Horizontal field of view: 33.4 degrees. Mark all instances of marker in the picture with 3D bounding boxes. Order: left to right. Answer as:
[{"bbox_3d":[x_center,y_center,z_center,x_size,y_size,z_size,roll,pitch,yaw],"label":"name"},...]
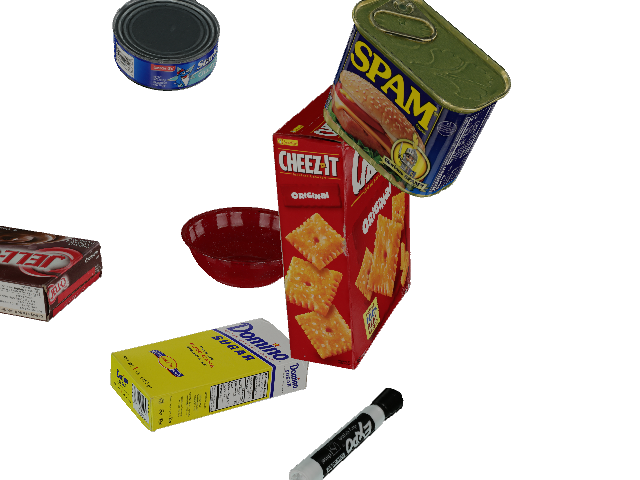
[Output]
[{"bbox_3d":[0.021,0.138,0.753,0.020,0.020,0.120,0,22,40],"label":"marker"}]

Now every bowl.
[{"bbox_3d":[-0.092,0.014,1.320,0.162,0.055,0.162,3,25,-2],"label":"bowl"}]

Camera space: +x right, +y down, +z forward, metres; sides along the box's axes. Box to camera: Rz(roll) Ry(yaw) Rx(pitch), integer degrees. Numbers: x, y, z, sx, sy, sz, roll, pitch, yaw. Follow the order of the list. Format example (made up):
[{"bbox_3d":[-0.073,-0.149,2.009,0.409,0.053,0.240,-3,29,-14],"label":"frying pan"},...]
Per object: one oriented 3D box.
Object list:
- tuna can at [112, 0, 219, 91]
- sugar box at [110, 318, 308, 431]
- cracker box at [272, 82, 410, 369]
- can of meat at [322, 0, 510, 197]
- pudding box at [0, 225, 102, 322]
[{"bbox_3d":[-0.126,-0.161,0.869,0.086,0.086,0.034,0,-40,-10],"label":"tuna can"},{"bbox_3d":[-0.109,0.129,1.062,0.175,0.048,0.093,-14,32,-31],"label":"sugar box"},{"bbox_3d":[0.027,-0.020,0.945,0.072,0.214,0.164,9,29,21],"label":"cracker box"},{"bbox_3d":[0.054,-0.088,0.655,0.057,0.102,0.084,-30,-24,-36],"label":"can of meat"},{"bbox_3d":[-0.254,0.025,0.893,0.114,0.039,0.090,7,24,17],"label":"pudding box"}]
